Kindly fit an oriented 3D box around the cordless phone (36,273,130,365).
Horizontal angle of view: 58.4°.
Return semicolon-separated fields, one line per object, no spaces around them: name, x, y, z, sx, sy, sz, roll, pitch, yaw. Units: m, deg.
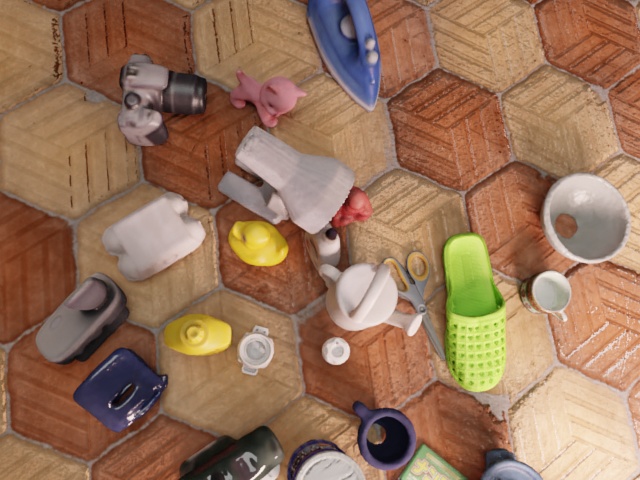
cordless phone;-0.363;0.111;0.840;0.094;0.185;0.148;37;76;1

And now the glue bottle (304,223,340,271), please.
glue bottle;0.008;0.003;0.922;0.037;0.173;0.078;-24;82;-12

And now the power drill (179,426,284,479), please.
power drill;-0.158;0.345;0.808;0.230;0.208;0.075;-33;84;-13

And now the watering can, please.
watering can;0.078;0.089;0.903;0.173;0.194;0.101;12;77;-5

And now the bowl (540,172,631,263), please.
bowl;0.470;-0.034;1.045;0.167;0.074;0.167;2;78;-8

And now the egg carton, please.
egg carton;-0.270;-0.005;0.937;0.150;0.069;0.107;-35;85;-13

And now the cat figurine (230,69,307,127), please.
cat figurine;-0.091;-0.256;0.991;0.128;0.117;0.067;29;76;-1

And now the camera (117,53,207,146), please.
camera;-0.265;-0.241;0.972;0.137;0.100;0.143;4;78;-7

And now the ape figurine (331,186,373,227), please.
ape figurine;0.056;-0.062;0.984;0.078;0.092;0.076;22;76;-3

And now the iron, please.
iron;0.063;-0.375;1.026;0.119;0.141;0.258;-19;81;-11

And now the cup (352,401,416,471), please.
cup;0.087;0.302;0.910;0.092;0.095;0.118;-43;86;-14

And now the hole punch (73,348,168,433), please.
hole punch;-0.300;0.227;0.873;0.101;0.091;0.109;42;76;2

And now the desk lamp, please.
desk lamp;-0.060;-0.093;0.912;0.203;0.213;0.118;30;76;-1

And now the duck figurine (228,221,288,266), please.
duck figurine;-0.102;-0.001;0.952;0.104;0.086;0.077;24;76;-2

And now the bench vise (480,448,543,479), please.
bench vise;0.305;0.431;0.849;0.121;0.219;0.207;-6;79;-9
